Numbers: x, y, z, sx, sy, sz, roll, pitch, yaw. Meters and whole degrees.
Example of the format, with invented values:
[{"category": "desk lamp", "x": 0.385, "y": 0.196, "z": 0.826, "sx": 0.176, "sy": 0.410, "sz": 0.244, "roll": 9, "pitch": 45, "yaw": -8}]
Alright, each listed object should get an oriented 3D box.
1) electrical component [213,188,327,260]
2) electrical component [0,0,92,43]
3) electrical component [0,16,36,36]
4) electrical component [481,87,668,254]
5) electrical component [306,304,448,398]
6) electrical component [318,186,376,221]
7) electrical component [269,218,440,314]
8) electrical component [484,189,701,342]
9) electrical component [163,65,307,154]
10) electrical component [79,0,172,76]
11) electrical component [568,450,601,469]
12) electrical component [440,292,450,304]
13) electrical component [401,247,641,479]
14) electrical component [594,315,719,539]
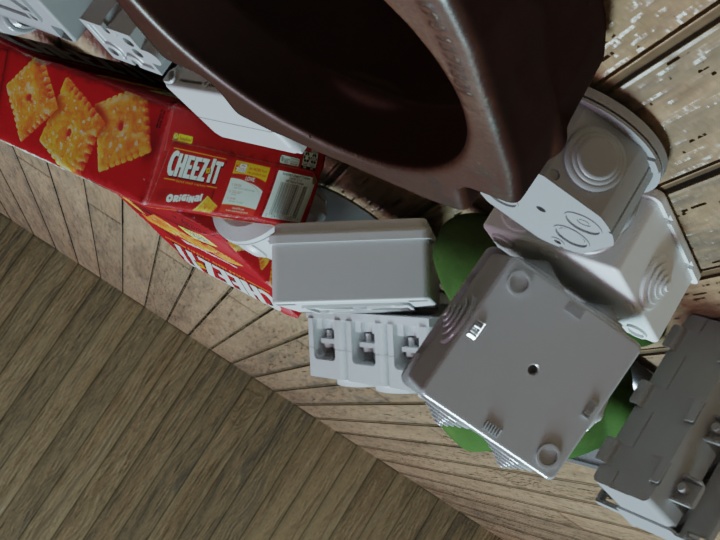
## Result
[{"category": "electrical component", "x": -0.069, "y": -0.049, "z": 0.829, "sx": 0.080, "sy": 0.080, "sz": 0.051, "roll": 22, "pitch": 168, "yaw": 40}, {"category": "electrical component", "x": -0.222, "y": -0.203, "z": 0.662, "sx": 0.109, "sy": 0.056, "sz": 0.108, "roll": 24, "pitch": 165, "yaw": 32}, {"category": "electrical component", "x": -0.260, "y": -0.198, "z": 0.824, "sx": 0.061, "sy": 0.035, "sz": 0.035, "roll": 13, "pitch": 157, "yaw": 50}, {"category": "electrical component", "x": 0.096, "y": -0.048, "z": 0.498, "sx": 0.080, "sy": 0.051, "sz": 0.080, "roll": 31, "pitch": 167, "yaw": 8}, {"category": "electrical component", "x": 0.038, "y": 0.061, "z": 0.834, "sx": 0.089, "sy": 0.061, "sz": 0.150, "roll": -5, "pitch": -176, "yaw": -38}, {"category": "electrical component", "x": -0.024, "y": -0.016, "z": 0.884, "sx": 0.108, "sy": 0.060, "sz": 0.108, "roll": 31, "pitch": 167, "yaw": 8}, {"category": "electrical component", "x": 0.000, "y": 0.000, "z": 0.756, "sx": 0.109, "sy": 0.056, "sz": 0.109, "roll": -2, "pitch": 174, "yaw": 8}, {"category": "electrical component", "x": 0.124, "y": -0.010, "z": 0.578, "sx": 0.100, "sy": 0.048, "sz": 0.099, "roll": 22, "pitch": 164, "yaw": 39}, {"category": "electrical component", "x": -0.052, "y": -0.106, "z": 0.607, "sx": 0.096, "sy": 0.061, "sz": 0.061, "roll": 19, "pitch": 161, "yaw": 47}, {"category": "electrical component", "x": -0.123, "y": -0.151, "z": 0.625, "sx": 0.066, "sy": 0.055, "sz": 0.048, "roll": 24, "pitch": 165, "yaw": 33}, {"category": "electrical component", "x": 0.181, "y": 0.113, "z": 0.856, "sx": 0.063, "sy": 0.078, "sz": 0.121, "roll": 5, "pitch": 177, "yaw": -21}, {"category": "electrical component", "x": 0.067, "y": 0.055, "z": 0.939, "sx": 0.078, "sy": 0.057, "sz": 0.058, "roll": 25, "pitch": 165, "yaw": 29}, {"category": "electrical component", "x": 0.083, "y": 0.048, "z": 0.556, "sx": 0.100, "sy": 0.099, "sz": 0.048, "roll": 35, "pitch": 179, "yaw": -8}, {"category": "electrical component", "x": 0.193, "y": 0.092, "z": 0.632, "sx": 0.079, "sy": 0.121, "sz": 0.063, "roll": 16, "pitch": 156, "yaw": 52}]
